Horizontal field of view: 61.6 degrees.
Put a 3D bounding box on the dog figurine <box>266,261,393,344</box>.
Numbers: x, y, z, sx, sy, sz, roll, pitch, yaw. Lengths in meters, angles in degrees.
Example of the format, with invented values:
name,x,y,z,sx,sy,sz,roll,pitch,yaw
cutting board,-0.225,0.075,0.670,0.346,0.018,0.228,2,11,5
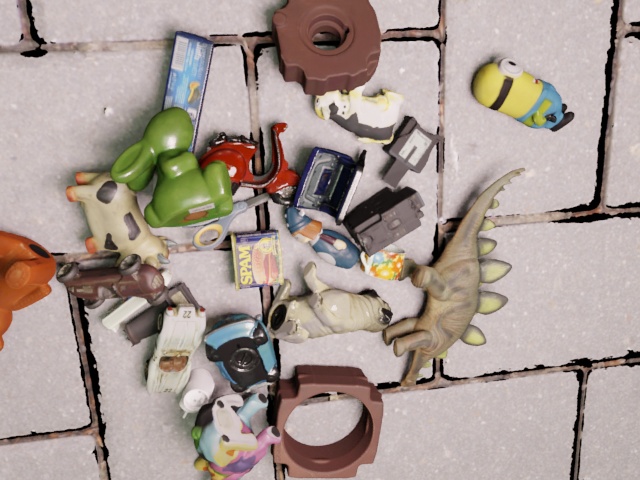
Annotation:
name,x,y,z,sx,sy,sz,roll,pitch,yaw
dog figurine,0.018,0.146,0.976,0.190,0.121,0.172,29,132,-32

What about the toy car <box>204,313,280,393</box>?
name,x,y,z,sx,sy,sz,roll,pitch,yaw
toy car,-0.133,0.186,0.948,0.109,0.103,0.161,-21,122,3

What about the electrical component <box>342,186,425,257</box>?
name,x,y,z,sx,sy,sz,roll,pitch,yaw
electrical component,0.112,-0.040,0.925,0.134,0.115,0.058,-33,111,-2

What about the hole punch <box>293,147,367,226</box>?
name,x,y,z,sx,sy,sz,roll,pitch,yaw
hole punch,0.019,-0.093,0.899,0.092,0.116,0.142,19,102,4

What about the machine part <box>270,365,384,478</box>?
name,x,y,z,sx,sy,sz,roll,pitch,yaw
machine part,0.010,0.344,1.024,0.201,0.087,0.201,5,105,-10

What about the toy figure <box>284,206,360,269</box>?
name,x,y,z,sx,sy,sz,roll,pitch,yaw
toy figure,-0.001,-0.004,0.939,0.154,0.058,0.064,32,134,-16

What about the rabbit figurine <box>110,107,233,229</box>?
name,x,y,z,sx,sy,sz,roll,pitch,yaw
rabbit figurine,-0.218,-0.108,0.797,0.159,0.121,0.170,-18,80,-1

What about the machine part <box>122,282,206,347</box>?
name,x,y,z,sx,sy,sz,roll,pitch,yaw
machine part,-0.280,0.135,0.946,0.139,0.039,0.084,-33,116,-2

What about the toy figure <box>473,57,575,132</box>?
name,x,y,z,sx,sy,sz,roll,pitch,yaw
toy figure,0.350,-0.244,0.930,0.180,0.082,0.089,28,96,-18

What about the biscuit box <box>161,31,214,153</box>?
name,x,y,z,sx,sy,sz,roll,pitch,yaw
biscuit box,-0.215,-0.219,0.851,0.059,0.063,0.202,12,102,-12

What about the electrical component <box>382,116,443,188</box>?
name,x,y,z,sx,sy,sz,roll,pitch,yaw
electrical component,0.151,-0.148,0.938,0.075,0.048,0.119,29,98,-15

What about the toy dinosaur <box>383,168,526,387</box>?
name,x,y,z,sx,sy,sz,roll,pitch,yaw
toy dinosaur,0.243,0.084,0.990,0.198,0.105,0.470,7,112,-19

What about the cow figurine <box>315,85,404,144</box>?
name,x,y,z,sx,sy,sz,roll,pitch,yaw
cow figurine,0.050,-0.216,0.896,0.167,0.068,0.098,9,109,-11

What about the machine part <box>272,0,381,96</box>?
name,x,y,z,sx,sy,sz,roll,pitch,yaw
machine part,0.011,-0.311,0.834,0.179,0.056,0.179,1,78,-5

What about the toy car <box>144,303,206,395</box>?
name,x,y,z,sx,sy,sz,roll,pitch,yaw
toy car,-0.252,0.191,0.929,0.073,0.056,0.201,7,123,-29

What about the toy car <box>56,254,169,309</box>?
name,x,y,z,sx,sy,sz,roll,pitch,yaw
toy car,-0.339,0.073,0.866,0.202,0.053,0.089,-7,137,23

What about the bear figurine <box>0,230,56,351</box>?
name,x,y,z,sx,sy,sz,roll,pitch,yaw
bear figurine,-0.520,0.085,0.850,0.120,0.132,0.196,43,90,7

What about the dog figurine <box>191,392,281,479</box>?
name,x,y,z,sx,sy,sz,roll,pitch,yaw
dog figurine,-0.179,0.383,0.966,0.191,0.109,0.219,12,123,-47

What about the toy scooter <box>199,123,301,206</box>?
name,x,y,z,sx,sy,sz,roll,pitch,yaw
toy scooter,-0.111,-0.133,0.885,0.184,0.075,0.135,8,99,-12

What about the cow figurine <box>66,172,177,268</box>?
name,x,y,z,sx,sy,sz,roll,pitch,yaw
cow figurine,-0.314,-0.019,0.871,0.127,0.085,0.194,-6,120,3
